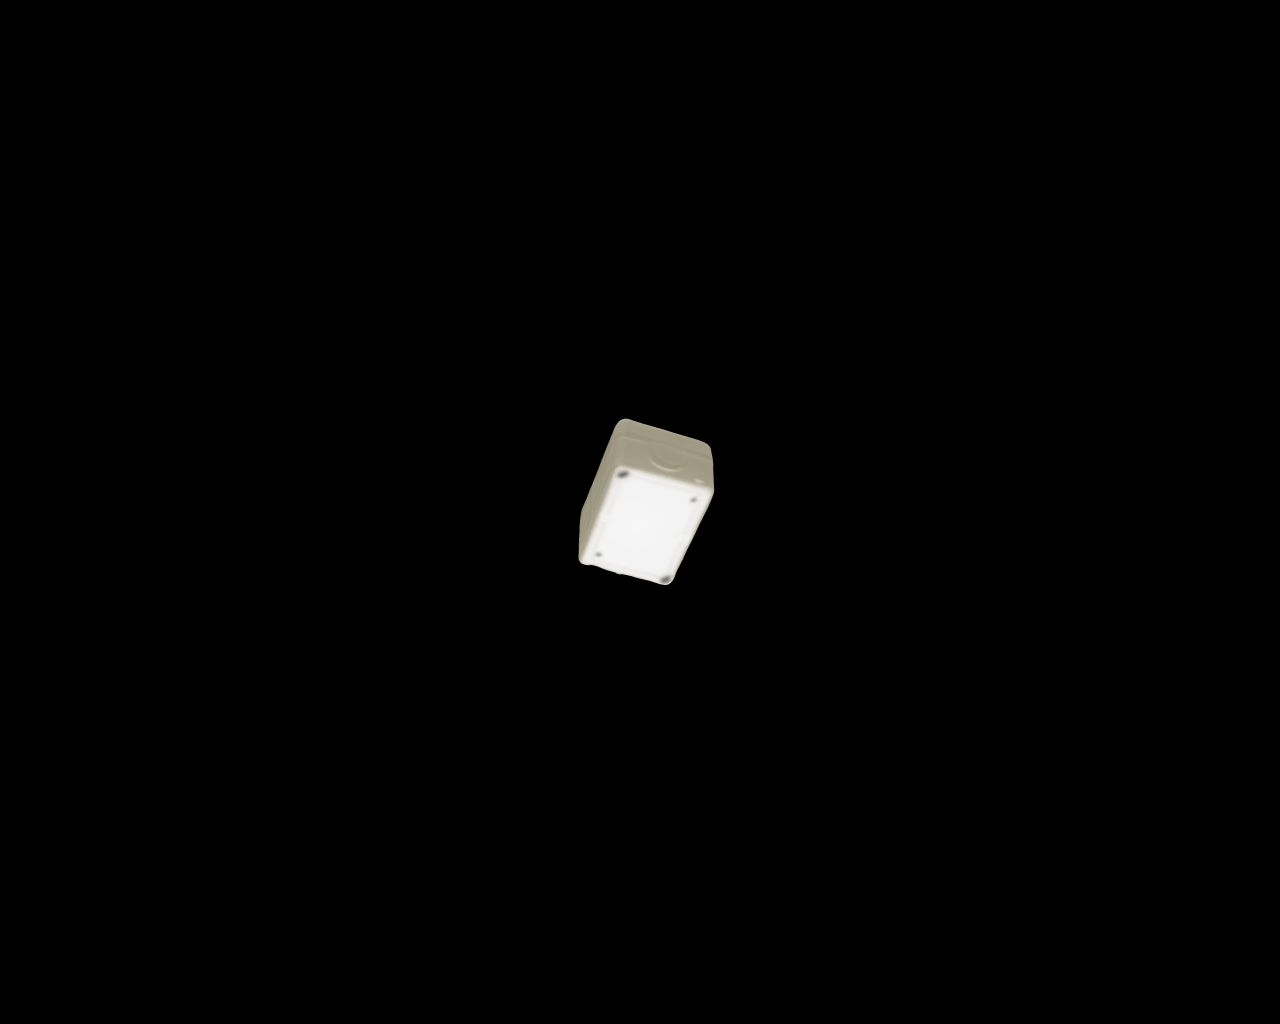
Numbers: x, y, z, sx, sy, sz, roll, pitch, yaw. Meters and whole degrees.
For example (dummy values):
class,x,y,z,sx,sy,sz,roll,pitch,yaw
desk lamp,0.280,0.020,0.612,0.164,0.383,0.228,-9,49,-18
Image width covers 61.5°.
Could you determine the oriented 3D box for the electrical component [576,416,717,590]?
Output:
class,x,y,z,sx,sy,sz,roll,pitch,yaw
electrical component,0.001,-0.003,0.650,0.062,0.096,0.061,15,36,-11
